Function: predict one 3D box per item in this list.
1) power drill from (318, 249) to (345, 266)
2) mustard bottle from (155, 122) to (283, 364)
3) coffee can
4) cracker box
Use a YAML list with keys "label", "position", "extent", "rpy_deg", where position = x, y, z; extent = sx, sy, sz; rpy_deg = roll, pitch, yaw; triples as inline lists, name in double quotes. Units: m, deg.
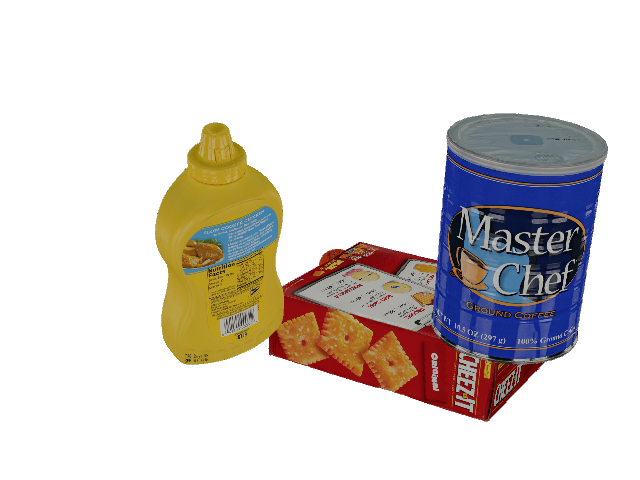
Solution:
- label: "power drill"
  position: [0.090, 0.062, 1.224]
  extent: [0.187, 0.057, 0.184]
  rpy_deg: [-1, 28, -2]
- label: "mustard bottle"
  position: [-0.073, 0.000, 0.782]
  extent: [0.096, 0.192, 0.058]
  rpy_deg: [-20, 43, -25]
- label: "coffee can"
  position: [0.130, -0.003, 0.716]
  extent: [0.103, 0.140, 0.103]
  rpy_deg: [2, 25, -1]
- label: "cracker box"
  position: [0.085, 0.075, 0.955]
  extent: [0.214, 0.072, 0.163]
  rpy_deg: [14, 23, 28]
